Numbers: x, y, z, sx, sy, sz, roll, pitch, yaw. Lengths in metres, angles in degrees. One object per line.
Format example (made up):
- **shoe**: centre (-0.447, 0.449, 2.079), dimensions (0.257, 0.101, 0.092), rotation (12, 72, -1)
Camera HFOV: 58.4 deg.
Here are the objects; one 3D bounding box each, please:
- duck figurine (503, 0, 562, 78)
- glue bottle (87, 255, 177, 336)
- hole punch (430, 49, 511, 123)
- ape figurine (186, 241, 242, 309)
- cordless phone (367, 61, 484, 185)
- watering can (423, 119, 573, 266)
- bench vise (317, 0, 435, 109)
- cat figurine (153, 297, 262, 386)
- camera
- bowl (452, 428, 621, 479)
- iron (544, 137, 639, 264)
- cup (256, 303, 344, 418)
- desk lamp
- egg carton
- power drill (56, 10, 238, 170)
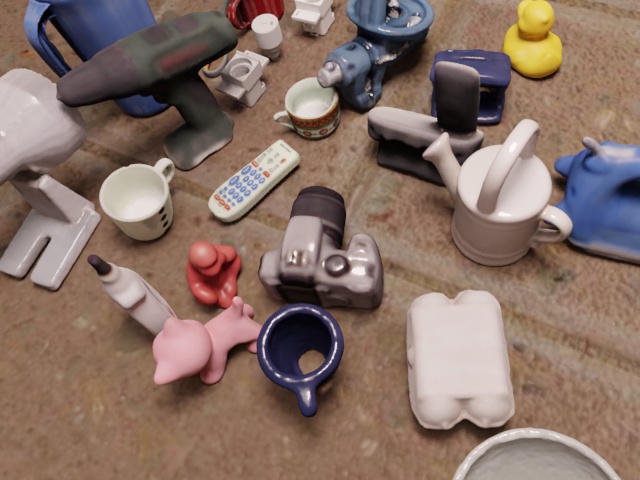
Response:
- **duck figurine**: centre (0.300, -0.286, 0.794), dimensions (0.077, 0.086, 0.104), rotation (-16, 61, 1)
- **glue bottle**: centre (-0.215, 0.059, 0.650), dimensions (0.037, 0.173, 0.078), rotation (-42, 64, -13)
- **hole punch**: centre (0.201, -0.223, 0.775), dimensions (0.108, 0.091, 0.101), rotation (6, 64, 12)
- **ape figurine**: centre (-0.134, 0.034, 0.696), dimensions (0.078, 0.092, 0.076), rotation (-44, 64, -13)
- **cordless phone**: centre (0.129, -0.162, 0.701), dimensions (0.147, 0.185, 0.094), rotation (16, 67, 17)
- **watering can**: centre (0.193, -0.057, 0.631), dimensions (0.172, 0.194, 0.101), rotation (12, 66, 15)
- **bench vise**: centre (0.079, -0.291, 0.756), dimensions (0.121, 0.220, 0.207), rotation (18, 67, 18)
- **cat figurine**: centre (-0.130, 0.110, 0.641), dimensions (0.128, 0.118, 0.067), rotation (-37, 63, -10)
- **camera**: centre (0.006, 0.002, 0.684), dimensions (0.143, 0.101, 0.137), rotation (4, 64, 11)
- **bowl**: centre (0.200, 0.266, 0.531), dimensions (0.167, 0.075, 0.167), rotation (-4, 62, 7)
- **iron**: centre (0.391, -0.048, 0.624), dimensions (0.257, 0.142, 0.119), rotation (13, 66, 16)
- **cup**: centre (-0.013, 0.138, 0.621), dimensions (0.091, 0.095, 0.117), rotation (-12, 62, 3)
- **desk lamp**: centre (-0.369, -0.074, 0.721), dimensions (0.117, 0.214, 0.203), rotation (14, 66, 16)
- **egg carton**: centre (0.146, 0.126, 0.615), dimensions (0.107, 0.069, 0.150), rotation (-4, 62, 7)
- **power drill**: centre (-0.199, -0.190, 0.756), dimensions (0.230, 0.209, 0.075), rotation (-39, 63, -11)
